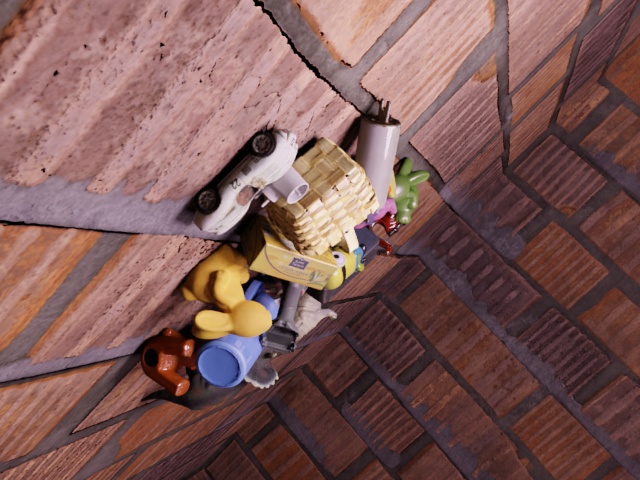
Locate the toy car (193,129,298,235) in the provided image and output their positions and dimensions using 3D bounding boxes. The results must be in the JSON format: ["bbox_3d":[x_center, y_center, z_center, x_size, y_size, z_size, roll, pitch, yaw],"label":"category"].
[{"bbox_3d":[-0.110,-0.088,0.811,0.202,0.056,0.073,-44,165,6],"label":"toy car"}]

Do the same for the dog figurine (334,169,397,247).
[{"bbox_3d":[0.051,-0.075,1.157,0.219,0.109,0.191,-27,142,-11],"label":"dog figurine"}]

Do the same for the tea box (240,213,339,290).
[{"bbox_3d":[-0.059,0.024,1.025,0.169,0.098,0.068,21,119,-33],"label":"tea box"}]

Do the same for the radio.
[{"bbox_3d":[0.038,0.045,1.366,0.229,0.131,0.073,-42,156,-26],"label":"radio"}]

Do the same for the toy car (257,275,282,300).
[{"bbox_3d":[-0.123,0.121,1.365,0.089,0.053,0.202,-43,167,16],"label":"toy car"}]

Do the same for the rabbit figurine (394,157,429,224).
[{"bbox_3d":[0.213,-0.126,1.396,0.159,0.121,0.170,-51,166,6],"label":"rabbit figurine"}]

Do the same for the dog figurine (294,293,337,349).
[{"bbox_3d":[-0.059,0.180,1.414,0.121,0.172,0.190,-16,-174,40],"label":"dog figurine"}]

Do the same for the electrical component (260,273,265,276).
[{"bbox_3d":[-0.105,0.058,1.289,0.094,0.021,0.063,-39,165,-15],"label":"electrical component"}]

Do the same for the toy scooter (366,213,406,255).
[{"bbox_3d":[0.185,-0.034,1.553,0.184,0.135,0.075,-41,163,-9],"label":"toy scooter"}]

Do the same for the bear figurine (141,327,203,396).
[{"bbox_3d":[-0.288,0.252,1.164,0.195,0.132,0.120,16,86,-64],"label":"bear figurine"}]

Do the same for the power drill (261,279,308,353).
[{"bbox_3d":[-0.065,0.139,1.180,0.231,0.086,0.207,106,4,-51],"label":"power drill"}]

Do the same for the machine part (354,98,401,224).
[{"bbox_3d":[0.103,-0.148,1.027,0.079,0.079,0.243,-26,132,-47],"label":"machine part"}]

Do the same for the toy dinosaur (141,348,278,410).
[{"bbox_3d":[-0.265,0.355,1.347,0.405,0.131,0.192,-30,-170,-6],"label":"toy dinosaur"}]

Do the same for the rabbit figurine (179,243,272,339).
[{"bbox_3d":[-0.170,0.115,1.000,0.162,0.173,0.122,-39,169,-30],"label":"rabbit figurine"}]

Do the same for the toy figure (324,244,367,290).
[{"bbox_3d":[0.050,0.054,1.238,0.082,0.089,0.180,-8,-172,28],"label":"toy figure"}]

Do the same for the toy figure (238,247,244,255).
[{"bbox_3d":[-0.101,0.006,1.100,0.154,0.058,0.064,-31,123,-31],"label":"toy figure"}]
